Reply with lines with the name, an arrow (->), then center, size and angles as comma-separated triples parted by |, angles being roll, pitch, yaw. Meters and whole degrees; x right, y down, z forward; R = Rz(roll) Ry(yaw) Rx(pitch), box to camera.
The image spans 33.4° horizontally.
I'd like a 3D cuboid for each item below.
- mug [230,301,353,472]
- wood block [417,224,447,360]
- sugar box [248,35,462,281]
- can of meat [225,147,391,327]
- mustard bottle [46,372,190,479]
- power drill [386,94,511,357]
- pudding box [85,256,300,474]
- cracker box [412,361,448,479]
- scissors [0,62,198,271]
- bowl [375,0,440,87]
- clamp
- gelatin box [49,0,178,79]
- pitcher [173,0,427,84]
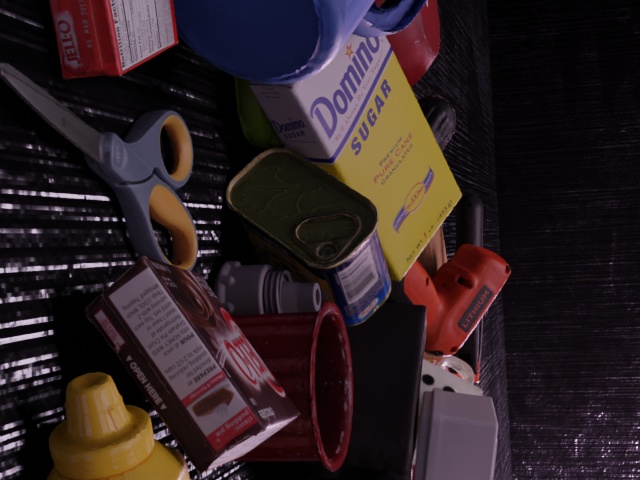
mug -> -0.028, 0.090, 0.607 | 0.117, 0.081, 0.093 | 70, 22, -48
wood block -> 0.065, 0.007, 0.978 | 0.090, 0.090, 0.206 | -76, 158, -51
sugar box -> 0.030, -0.066, 0.721 | 0.093, 0.048, 0.176 | -53, 132, -27
can of meat -> -0.004, 0.001, 0.689 | 0.057, 0.102, 0.084 | -44, 148, -17
mustard bottle -> -0.078, 0.145, 0.448 | 0.096, 0.058, 0.191 | -59, 144, -67
power drill -> 0.081, -0.001, 0.864 | 0.184, 0.057, 0.187 | -53, 131, -5
pudding box -> -0.054, 0.057, 0.491 | 0.090, 0.039, 0.113 | 52, 3, 9
cracker box -> 0.083, 0.202, 1.047 | 0.213, 0.072, 0.164 | 1, 84, -75
scissors -> -0.095, -0.053, 0.507 | 0.201, 0.016, 0.096 | 66, 24, -56
bowl -> 0.052, -0.177, 0.789 | 0.162, 0.055, 0.162 | -7, 90, -74
clamp -> 0.138, 0.046, 0.993 | 0.120, 0.039, 0.171 | 69, 22, -46
gelatin box -> -0.096, -0.118, 0.490 | 0.089, 0.030, 0.073 | -60, 146, -67
pitcher -> 0.009, -0.194, 0.614 | 0.242, 0.149, 0.145 | -63, -179, -36
